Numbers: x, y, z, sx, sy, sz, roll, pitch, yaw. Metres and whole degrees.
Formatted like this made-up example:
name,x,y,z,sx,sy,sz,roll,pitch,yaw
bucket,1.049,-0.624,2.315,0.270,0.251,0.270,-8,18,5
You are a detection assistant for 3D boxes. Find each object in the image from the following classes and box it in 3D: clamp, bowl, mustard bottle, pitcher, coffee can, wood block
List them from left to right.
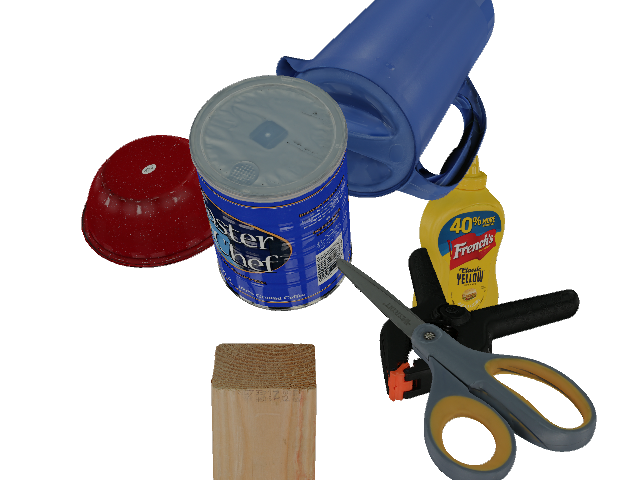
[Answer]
name,x,y,z,sx,sy,sz,roll,pitch,yaw
bowl,-0.157,-0.051,1.019,0.162,0.162,0.055,0,-43,11
wood block,-0.050,0.203,0.951,0.090,0.206,0.091,0,20,-2
coffee can,-0.030,-0.030,0.743,0.103,0.103,0.140,0,-34,4
pitcher,0.080,-0.152,0.982,0.145,0.149,0.242,6,41,31
clamp,0.105,0.070,0.922,0.165,0.036,0.209,20,35,33
mustard bottle,0.152,0.000,1.153,0.096,0.192,0.058,-6,21,-22

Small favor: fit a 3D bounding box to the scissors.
name,x,y,z,sx,sy,sz,roll,pitch,yaw
scissors,0.054,0.071,0.592,0.202,0.016,0.096,25,49,36
